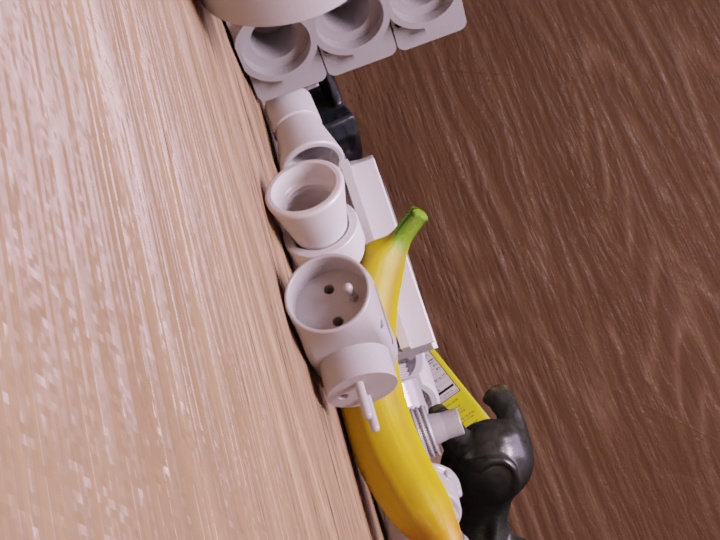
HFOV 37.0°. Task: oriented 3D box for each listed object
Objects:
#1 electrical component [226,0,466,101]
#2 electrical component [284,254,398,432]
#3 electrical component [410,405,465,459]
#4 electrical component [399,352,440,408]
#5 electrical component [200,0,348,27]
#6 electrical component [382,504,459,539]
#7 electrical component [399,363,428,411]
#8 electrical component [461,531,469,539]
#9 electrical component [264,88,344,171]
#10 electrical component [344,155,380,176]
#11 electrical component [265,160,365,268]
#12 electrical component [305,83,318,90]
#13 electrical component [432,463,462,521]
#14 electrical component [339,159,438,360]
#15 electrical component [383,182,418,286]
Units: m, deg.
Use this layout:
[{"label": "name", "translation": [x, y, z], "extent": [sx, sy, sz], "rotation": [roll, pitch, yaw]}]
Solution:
[{"label": "electrical component", "translation": [-0.014, -0.182, 0.710], "extent": [0.089, 0.150, 0.061], "rotation": [68, 3, -47]}, {"label": "electrical component", "translation": [-0.004, 0.043, 0.544], "extent": [0.077, 0.043, 0.079], "rotation": [66, 6, -60]}, {"label": "electrical component", "translation": [0.035, 0.105, 0.683], "extent": [0.048, 0.062, 0.048], "rotation": [-18, 90, -87]}, {"label": "electrical component", "translation": [0.016, 0.047, 0.792], "extent": [0.073, 0.052, 0.138], "rotation": [-104, 175, -57]}, {"label": "electrical component", "translation": [-0.044, -0.175, 0.582], "extent": [0.060, 0.108, 0.108], "rotation": [77, -2, -47]}, {"label": "electrical component", "translation": [0.026, 0.123, 0.630], "extent": [0.044, 0.044, 0.065], "rotation": [51, 16, -82]}, {"label": "electrical component", "translation": [0.019, 0.081, 0.732], "extent": [0.043, 0.043, 0.062], "rotation": [55, 15, -79]}, {"label": "electrical component", "translation": [0.053, 0.191, 0.660], "extent": [0.045, 0.045, 0.055], "rotation": [-101, 172, -68]}, {"label": "electrical component", "translation": [-0.041, -0.094, 0.736], "extent": [0.044, 0.044, 0.065], "rotation": [67, 0, -55]}, {"label": "electrical component", "translation": [-0.017, -0.064, 0.770], "extent": [0.048, 0.062, 0.048], "rotation": [-19, 90, -87]}, {"label": "electrical component", "translation": [-0.024, -0.027, 0.601], "extent": [0.055, 0.045, 0.045], "rotation": [69, 4, -46]}, {"label": "electrical component", "translation": [-0.044, -0.153, 0.978], "extent": [0.083, 0.047, 0.075], "rotation": [-102, 172, -66]}, {"label": "electrical component", "translation": [0.046, 0.162, 0.713], "extent": [0.062, 0.048, 0.048], "rotation": [-97, 169, -61]}, {"label": "electrical component", "translation": [0.000, 0.000, 0.686], "extent": [0.078, 0.063, 0.121], "rotation": [57, 14, -79]}, {"label": "electrical component", "translation": [0.010, -0.029, 1.055], "extent": [0.150, 0.062, 0.089], "rotation": [-91, 162, -80]}]
